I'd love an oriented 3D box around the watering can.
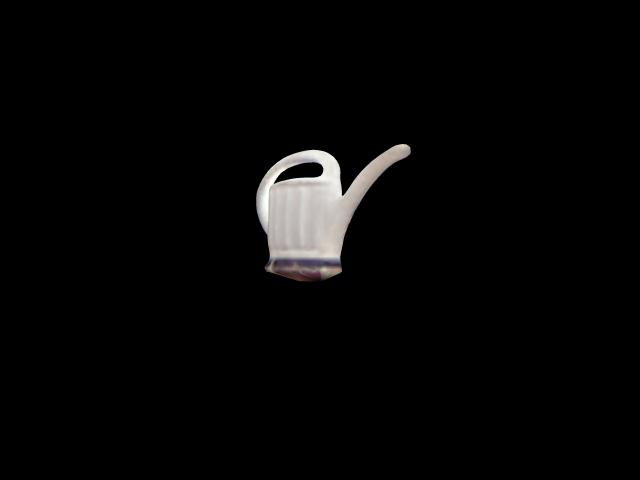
[{"bbox_3d":[0.003,-0.043,0.850,0.104,0.225,0.347,4,-4,-43],"label":"watering can"}]
